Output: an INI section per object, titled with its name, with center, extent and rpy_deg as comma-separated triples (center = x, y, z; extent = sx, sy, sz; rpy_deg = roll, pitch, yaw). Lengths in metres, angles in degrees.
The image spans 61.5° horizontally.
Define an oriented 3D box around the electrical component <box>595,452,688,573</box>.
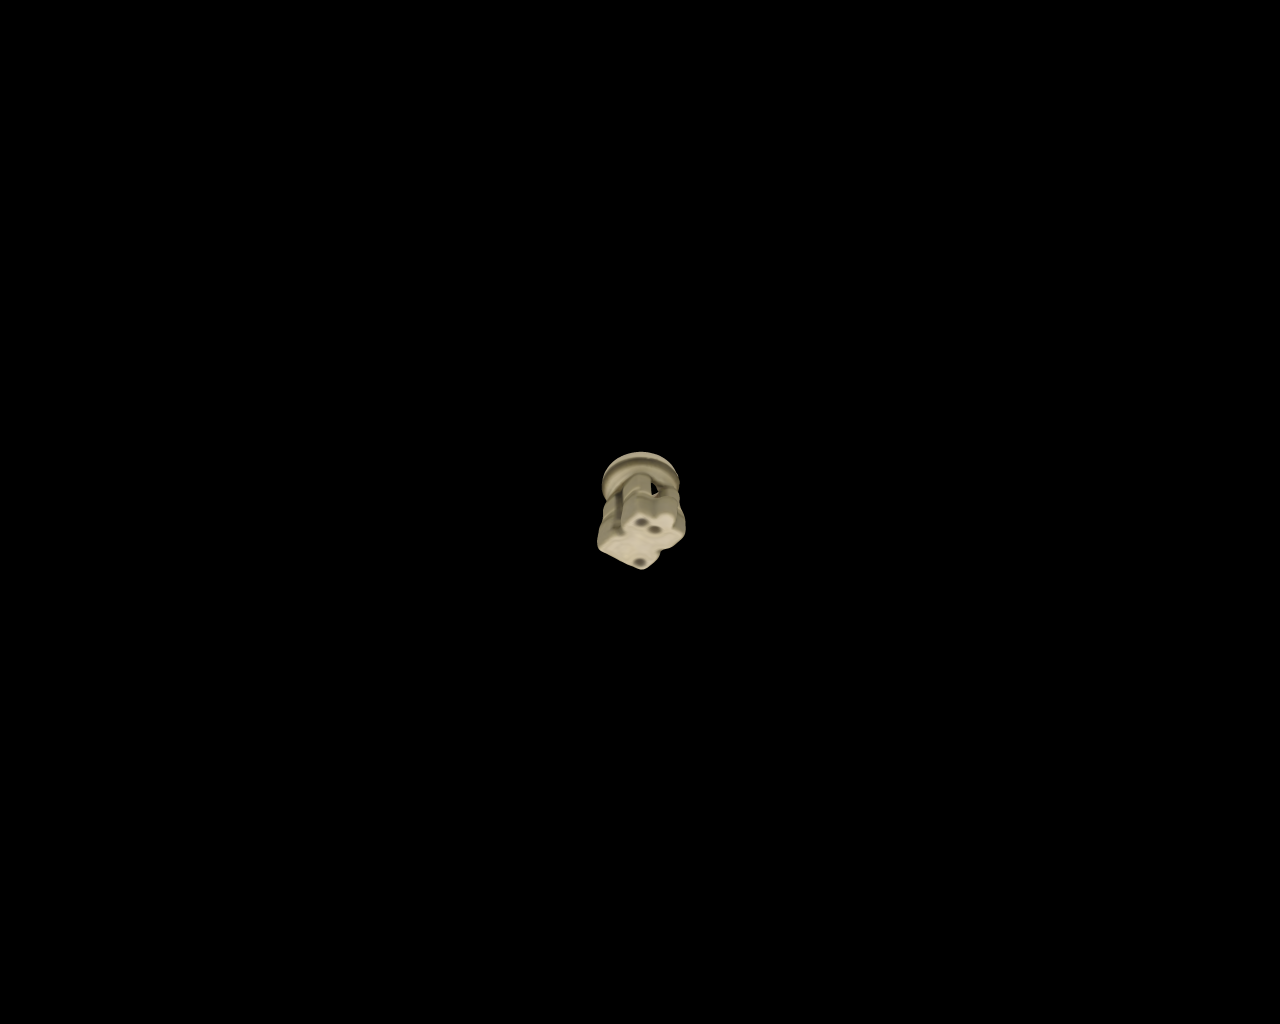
[electrical component]
center = 0.001, -0.003, 0.650
extent = 0.048, 0.055, 0.066
rpy_deg = 27, -49, -26
